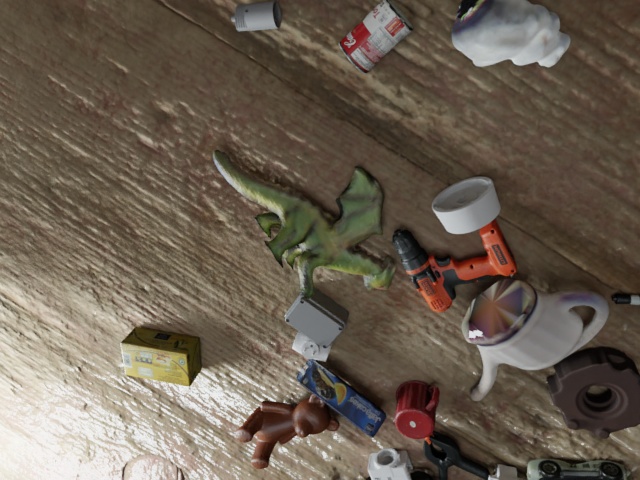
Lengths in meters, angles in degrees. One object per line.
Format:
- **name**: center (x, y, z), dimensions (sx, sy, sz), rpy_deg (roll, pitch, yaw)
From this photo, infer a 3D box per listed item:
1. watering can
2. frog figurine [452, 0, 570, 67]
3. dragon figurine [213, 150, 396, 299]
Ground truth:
- **watering can**: center (0.350, 0.189, 0.945), dimensions (0.222, 0.106, 0.342), rpy_deg (29, 123, -24)
- **frog figurine**: center (0.281, -0.300, 0.765), dimensions (0.158, 0.125, 0.136), rpy_deg (41, 150, -15)
- **dragon figurine**: center (0.003, -0.049, 0.971), dimensions (0.242, 0.124, 0.406), rpy_deg (-32, 104, 7)
